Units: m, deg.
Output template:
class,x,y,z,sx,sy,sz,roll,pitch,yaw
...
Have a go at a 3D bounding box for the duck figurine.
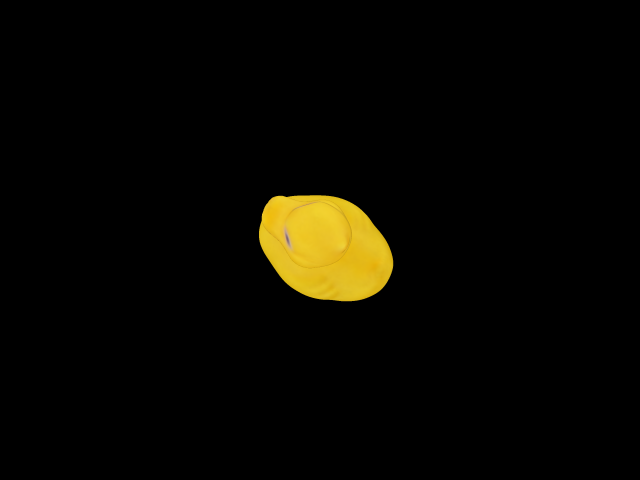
class,x,y,z,sx,sy,sz,roll,pitch,yaw
duck figurine,0.004,0.001,0.400,0.104,0.086,0.077,28,83,4
